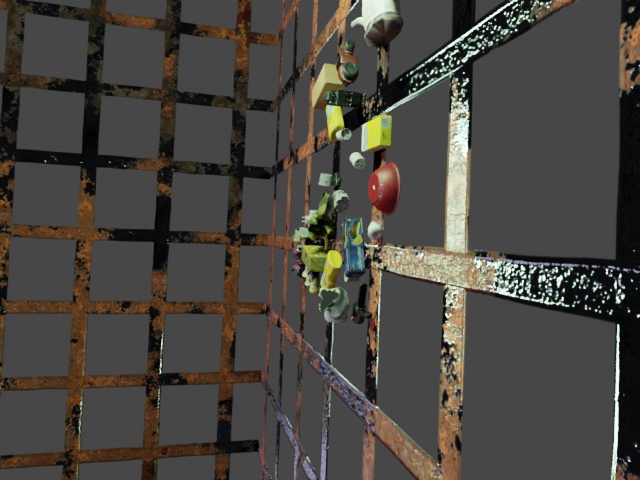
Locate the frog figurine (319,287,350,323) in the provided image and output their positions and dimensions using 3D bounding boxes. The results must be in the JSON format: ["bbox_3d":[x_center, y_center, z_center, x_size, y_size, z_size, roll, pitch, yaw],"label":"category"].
[{"bbox_3d":[0.064,0.253,1.899,0.156,0.123,0.140,58,-179,-40],"label":"frog figurine"}]

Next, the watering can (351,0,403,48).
[{"bbox_3d":[0.173,-0.697,1.600,0.343,0.104,0.227,137,134,-68],"label":"watering can"}]

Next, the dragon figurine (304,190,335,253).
[{"bbox_3d":[0.007,-0.108,2.145,0.249,0.122,0.400,-90,13,-44],"label":"dragon figurine"}]
